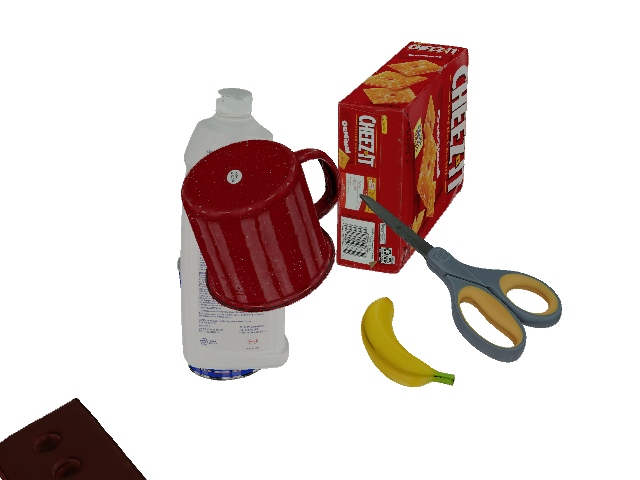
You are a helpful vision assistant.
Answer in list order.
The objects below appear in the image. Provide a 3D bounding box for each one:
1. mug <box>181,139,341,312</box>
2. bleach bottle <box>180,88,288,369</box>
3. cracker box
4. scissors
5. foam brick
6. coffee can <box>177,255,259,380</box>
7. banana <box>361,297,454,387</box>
[{"bbox_3d":[-0.034,-0.019,0.716,0.117,0.081,0.093,-33,42,-19],"label":"mug"},{"bbox_3d":[-0.073,-0.009,0.952,0.102,0.251,0.068,0,22,-11],"label":"bleach bottle"},{"bbox_3d":[0.084,-0.087,1.042,0.072,0.164,0.213,10,28,21],"label":"cracker box"},{"bbox_3d":[0.116,0.017,0.855,0.096,0.016,0.202,-13,47,-21],"label":"scissors"},{"bbox_3d":[-0.119,0.128,0.527,0.052,0.051,0.078,-30,42,-25],"label":"foam brick"},{"bbox_3d":[-0.119,0.085,1.311,0.103,0.140,0.103,-2,25,1],"label":"coffee can"},{"bbox_3d":[0.082,0.119,1.226,0.069,0.037,0.198,7,23,-23],"label":"banana"}]
